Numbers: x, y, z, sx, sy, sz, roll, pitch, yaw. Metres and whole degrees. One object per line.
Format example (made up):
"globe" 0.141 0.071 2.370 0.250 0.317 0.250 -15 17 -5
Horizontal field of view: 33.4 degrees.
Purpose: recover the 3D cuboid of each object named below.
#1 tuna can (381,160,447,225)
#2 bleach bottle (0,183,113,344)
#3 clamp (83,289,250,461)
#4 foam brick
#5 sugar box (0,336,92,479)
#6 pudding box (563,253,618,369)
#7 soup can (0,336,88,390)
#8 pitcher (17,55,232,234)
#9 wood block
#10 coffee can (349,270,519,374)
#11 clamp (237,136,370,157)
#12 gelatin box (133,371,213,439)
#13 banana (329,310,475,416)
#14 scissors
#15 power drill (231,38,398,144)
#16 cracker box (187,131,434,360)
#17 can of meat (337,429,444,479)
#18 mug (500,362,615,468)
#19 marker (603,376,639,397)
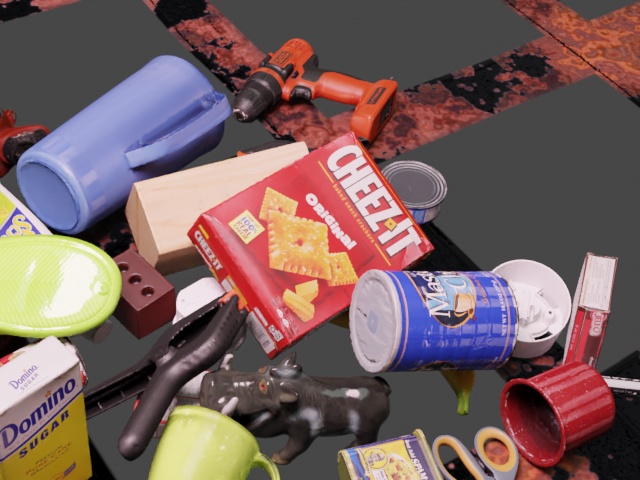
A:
"tuna can" 0.113 -0.058 1.327 0.086 0.034 0.086 4 46 -4
"bleach bottle" -0.317 0.026 1.169 0.251 0.068 0.102 36 51 21
"clamp" -0.145 0.127 1.027 0.209 0.036 0.165 -39 25 -18
"foam brick" -0.200 0.059 1.159 0.078 0.051 0.052 39 53 26
"sugar box" -0.255 0.175 0.952 0.048 0.176 0.093 37 52 25
"pudding box" 0.296 0.081 1.169 0.039 0.090 0.113 12 34 10
"soup can" -0.290 0.142 1.056 0.102 0.068 0.069 -29 57 -31
"pitcher" -0.224 -0.110 1.241 0.145 0.149 0.242 38 48 9
"wood block" -0.106 -0.035 1.218 0.205 0.091 0.090 -16 75 -22
"coffee can" 0.114 0.082 1.079 0.140 0.103 0.103 2 45 -24
"clamp" -0.018 -0.083 1.330 0.171 0.039 0.120 -3 42 -2
"gelatin box" -0.140 0.166 1.079 0.089 0.030 0.073 7 43 -1
"banana" 0.096 0.109 1.162 0.198 0.037 0.069 33 50 22
"scissors" 0.195 0.258 1.047 0.096 0.016 0.202 -29 56 -30
"power drill" -0.005 -0.190 1.421 0.188 0.057 0.184 23 48 14
"cracker box" -0.007 0.001 1.141 0.213 0.072 0.164 -31 84 -28
"can of meat" 0.070 0.240 1.020 0.083 0.057 0.102 -10 49 -15
"mug" 0.238 0.172 1.097 0.081 0.093 0.117 -17 15 -29
"marker" 0.334 0.160 1.159 0.121 0.020 0.020 7 46 -2
